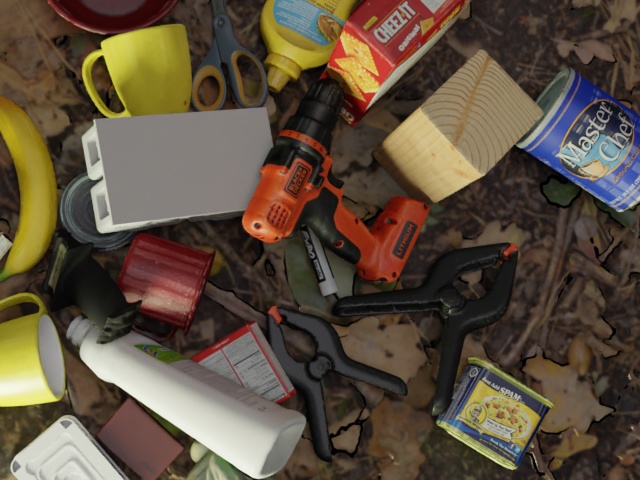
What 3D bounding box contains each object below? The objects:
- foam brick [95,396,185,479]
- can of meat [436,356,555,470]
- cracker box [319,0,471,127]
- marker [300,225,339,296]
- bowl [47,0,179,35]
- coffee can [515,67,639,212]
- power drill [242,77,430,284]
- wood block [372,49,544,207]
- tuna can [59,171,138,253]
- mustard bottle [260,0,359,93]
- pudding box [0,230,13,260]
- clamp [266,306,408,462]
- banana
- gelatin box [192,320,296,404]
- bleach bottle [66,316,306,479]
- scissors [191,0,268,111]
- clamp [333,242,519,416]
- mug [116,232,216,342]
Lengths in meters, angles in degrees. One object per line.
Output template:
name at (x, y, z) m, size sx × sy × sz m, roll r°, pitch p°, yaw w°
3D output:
foam brick at (-0.183, 0.204, 1.083) m, size 0.078 × 0.051 × 0.053 m, roll 44°, pitch 79°, yaw -2°
can of meat at (0.187, 0.187, 1.148) m, size 0.102 × 0.057 × 0.084 m, roll 32°, pitch 81°, yaw -4°
cracker box at (0.083, -0.220, 1.102) m, size 0.072 × 0.214 × 0.164 m, roll 44°, pitch 77°, yaw 0°
marker at (-0.008, 0.001, 1.156) m, size 0.020 × 0.020 × 0.121 m, roll -18°, pitch 86°, yaw -12°
bowl at (-0.221, -0.289, 1.138) m, size 0.162 × 0.055 × 0.162 m, roll 1°, pitch 83°, yaw -10°
coffee can at (0.303, -0.111, 1.183) m, size 0.140 × 0.103 × 0.102 m, roll 33°, pitch 78°, yaw -5°
power drill at (0.025, -0.052, 1.118) m, size 0.187 × 0.057 × 0.184 m, roll 32°, pitch 77°, yaw -27°
wood block at (0.134, -0.108, 1.100) m, size 0.090 × 0.206 × 0.090 m, roll -44°, pitch 91°, yaw -12°
tuna can at (-0.228, -0.031, 1.114) m, size 0.086 × 0.034 × 0.086 m, roll 1°, pitch 83°, yaw -10°
mustard bottle at (-0.011, -0.247, 1.168) m, size 0.096 × 0.058 × 0.191 m, roll 27°, pitch 79°, yaw -6°
pudding box at (-0.378, 0.017, 1.066) m, size 0.090 × 0.039 × 0.113 m, roll 32°, pitch 79°, yaw 17°
clamp at (-0.005, 0.146, 1.129) m, size 0.171 × 0.039 × 0.120 m, roll 41°, pitch 74°, yaw 3°
banana at (-0.306, -0.051, 1.102) m, size 0.069 × 0.037 × 0.198 m, roll 1°, pitch 83°, yaw -11°
gelatin box at (-0.078, 0.140, 1.107) m, size 0.073 × 0.030 × 0.089 m, roll -32°, pitch 88°, yaw 14°
bleach bottle at (-0.142, 0.146, 1.066) m, size 0.251 × 0.102 × 0.068 m, roll 28°, pitch 93°, yaw 17°
scissors at (-0.120, -0.219, 1.164) m, size 0.096 × 0.016 × 0.202 m, roll -29°, pitch 72°, yaw 9°
clamp at (0.143, 0.080, 1.148) m, size 0.209 × 0.036 × 0.165 m, roll -31°, pitch 67°, yaw -16°
mug at (-0.163, 0.051, 1.095) m, size 0.081 × 0.093 × 0.117 m, roll 19°, pitch 116°, yaw -2°
